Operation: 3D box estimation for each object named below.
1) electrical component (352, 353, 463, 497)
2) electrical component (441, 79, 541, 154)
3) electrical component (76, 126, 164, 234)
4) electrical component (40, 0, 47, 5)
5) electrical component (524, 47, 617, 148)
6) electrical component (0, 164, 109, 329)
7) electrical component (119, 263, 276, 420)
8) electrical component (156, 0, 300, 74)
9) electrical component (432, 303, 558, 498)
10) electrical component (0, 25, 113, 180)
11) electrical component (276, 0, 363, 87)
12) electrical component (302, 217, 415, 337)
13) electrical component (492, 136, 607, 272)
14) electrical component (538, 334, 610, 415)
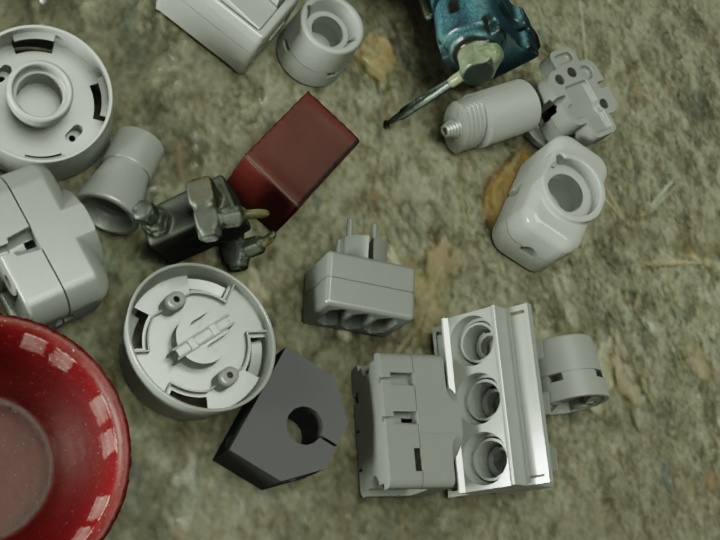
[{"bbox_3d":[0.032,0.105,0.727,0.056,0.050,0.089,4,69,-23],"label":"electrical component"},{"bbox_3d":[0.098,-0.119,0.845,0.081,0.043,0.043,-21,81,-29],"label":"electrical component"},{"bbox_3d":[-0.156,-0.062,0.710,0.044,0.044,0.065,26,58,-14],"label":"electrical component"},{"bbox_3d":[-0.209,-0.215,0.717,0.047,0.083,0.075,4,70,-23],"label":"electrical component"},{"bbox_3d":[0.165,-0.131,0.872,0.058,0.057,0.078,-24,82,-29],"label":"electrical component"},{"bbox_3d":[-0.198,-0.013,0.664,0.059,0.054,0.095,-26,84,-30],"label":"electrical component"},{"bbox_3d":[-0.103,0.046,0.679,0.099,0.064,0.099,8,68,-21],"label":"electrical component"},{"bbox_3d":[-0.098,-0.202,0.776,0.096,0.061,0.061,37,61,-8],"label":"electrical component"},{"bbox_3d":[0.097,0.093,0.750,0.063,0.079,0.121,19,61,-50],"label":"electrical component"},{"bbox_3d":[-0.208,-0.108,0.699,0.099,0.064,0.099,3,81,-19],"label":"electrical component"},{"bbox_3d":[-0.029,-0.172,0.804,0.055,0.047,0.055,9,68,-22],"label":"electrical component"},{"bbox_3d":[0.000,0.000,0.753,0.066,0.047,0.076,11,67,-20],"label":"electrical component"},{"bbox_3d":[0.150,-0.053,0.835,0.054,0.059,0.095,33,61,-10],"label":"electrical component"},{"bbox_3d":[0.151,0.077,0.790,0.055,0.055,0.047,0,67,-25],"label":"electrical component"}]
